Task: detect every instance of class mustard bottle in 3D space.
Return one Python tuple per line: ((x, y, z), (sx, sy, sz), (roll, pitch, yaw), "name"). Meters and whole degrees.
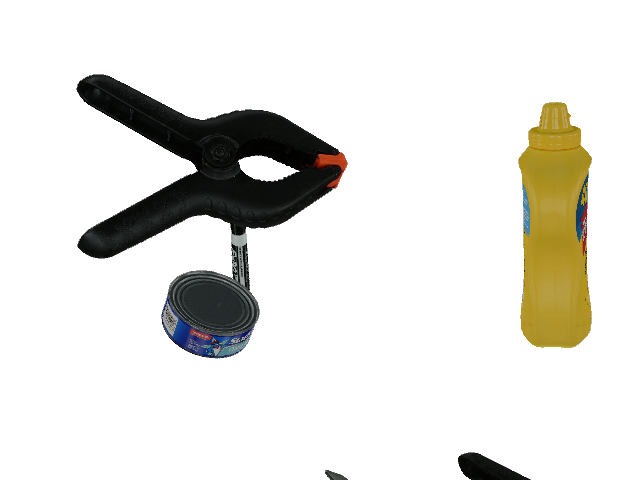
((0.191, -0.016, 0.868), (0.058, 0.192, 0.096), (1, 17, 16), "mustard bottle")

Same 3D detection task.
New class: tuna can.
((-0.101, 0.068, 0.977), (0.086, 0.034, 0.086), (15, 34, -11), "tuna can")

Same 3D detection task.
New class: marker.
((-0.090, 0.017, 1.185), (0.020, 0.121, 0.020), (0, 33, 0), "marker")

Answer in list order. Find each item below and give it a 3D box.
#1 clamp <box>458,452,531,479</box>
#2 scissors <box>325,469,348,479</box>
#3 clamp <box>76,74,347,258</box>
((0.194, 0.240, 0.857), (0.210, 0.036, 0.164), (1, 34, 24), "clamp")
((0.084, 0.162, 0.516), (0.096, 0.016, 0.202), (-2, 23, -24), "scissors")
((-0.072, -0.054, 0.661), (0.171, 0.120, 0.039), (-7, -16, -20), "clamp")
